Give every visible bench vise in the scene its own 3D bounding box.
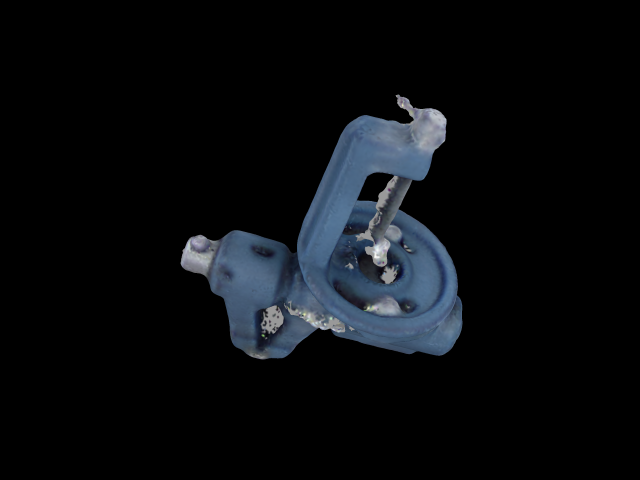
[{"bbox_3d":[0.006,0.010,0.392,0.207,0.220,0.121,-9,47,-8],"label":"bench vise"}]
